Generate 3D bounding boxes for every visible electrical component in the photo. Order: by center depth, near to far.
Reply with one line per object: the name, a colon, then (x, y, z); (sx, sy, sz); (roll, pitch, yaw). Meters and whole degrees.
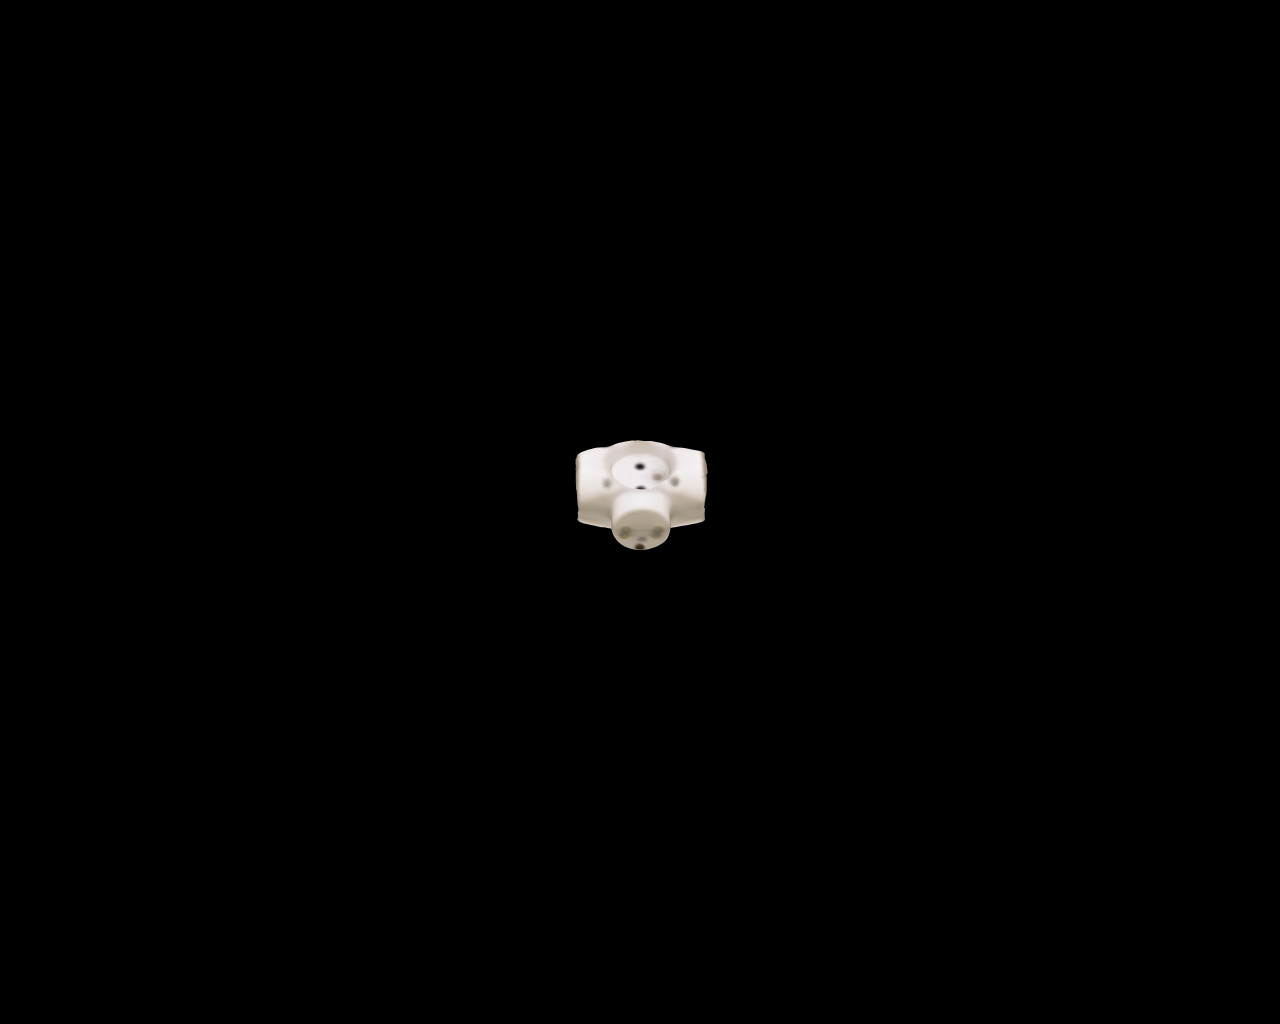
electrical component: (0.001, -0.003, 0.650); (0.077, 0.079, 0.044); (0, -43, 0)
